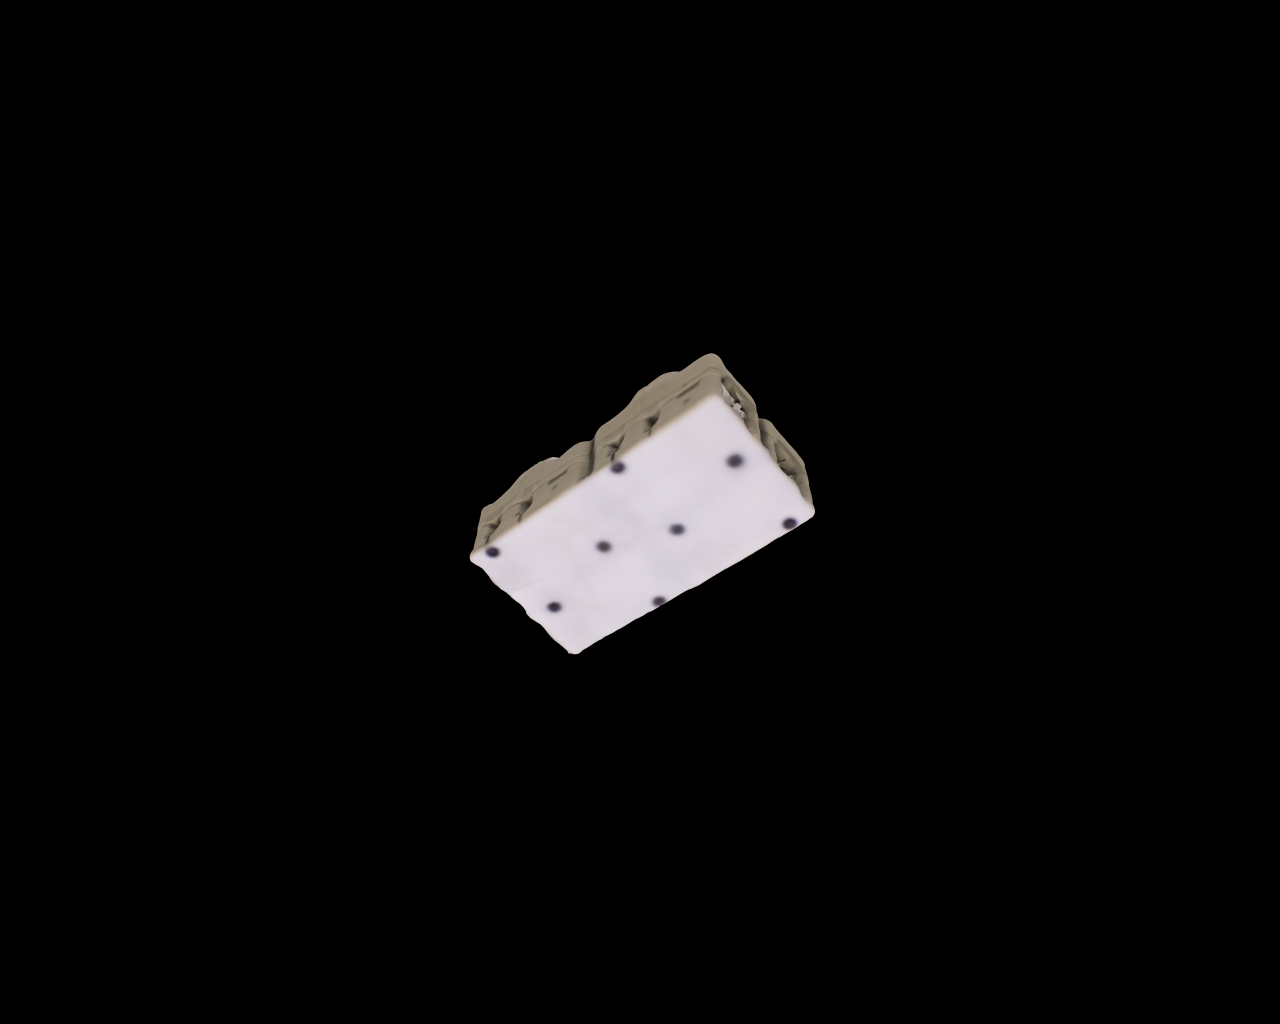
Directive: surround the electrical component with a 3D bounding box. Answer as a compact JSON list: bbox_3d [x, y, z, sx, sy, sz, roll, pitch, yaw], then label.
[{"bbox_3d":[0.001,-0.003,0.650,0.186,0.105,0.060,-33,29,21],"label":"electrical component"}]
